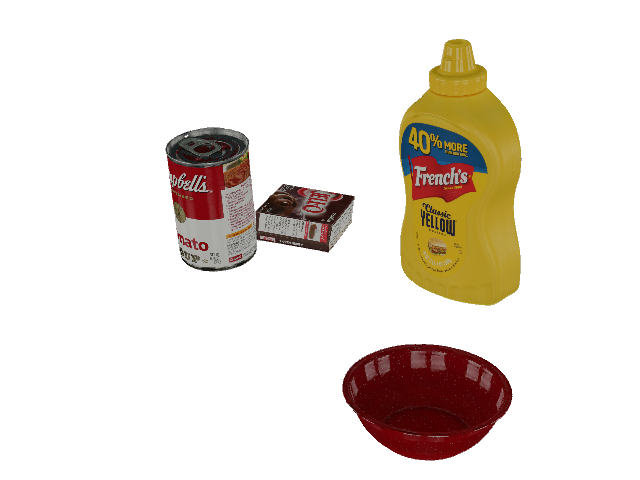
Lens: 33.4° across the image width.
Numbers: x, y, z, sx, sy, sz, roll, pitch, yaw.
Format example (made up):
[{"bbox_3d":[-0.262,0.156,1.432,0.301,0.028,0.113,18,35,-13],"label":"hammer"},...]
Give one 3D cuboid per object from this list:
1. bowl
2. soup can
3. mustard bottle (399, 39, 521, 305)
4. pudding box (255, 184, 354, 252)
[{"bbox_3d":[0.102,0.163,1.030,0.162,0.055,0.162,-1,25,0],"label":"bowl"},{"bbox_3d":[-0.089,-0.034,0.889,0.068,0.102,0.068,-2,31,1],"label":"soup can"},{"bbox_3d":[0.101,-0.052,0.784,0.058,0.192,0.096,-25,33,-37],"label":"mustard bottle"},{"bbox_3d":[-0.017,-0.027,1.221,0.090,0.039,0.113,9,23,12],"label":"pudding box"}]
